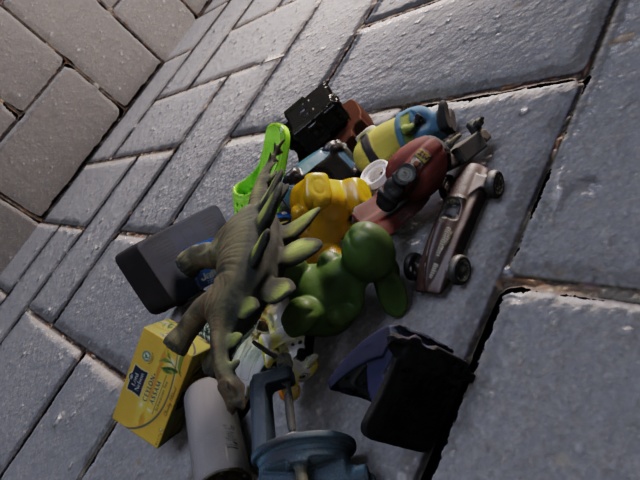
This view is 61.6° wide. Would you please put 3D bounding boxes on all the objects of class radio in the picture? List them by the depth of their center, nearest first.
[{"bbox_3d":[-0.250,0.032,1.000,0.073,0.131,0.229,-23,9,34],"label":"radio"}]

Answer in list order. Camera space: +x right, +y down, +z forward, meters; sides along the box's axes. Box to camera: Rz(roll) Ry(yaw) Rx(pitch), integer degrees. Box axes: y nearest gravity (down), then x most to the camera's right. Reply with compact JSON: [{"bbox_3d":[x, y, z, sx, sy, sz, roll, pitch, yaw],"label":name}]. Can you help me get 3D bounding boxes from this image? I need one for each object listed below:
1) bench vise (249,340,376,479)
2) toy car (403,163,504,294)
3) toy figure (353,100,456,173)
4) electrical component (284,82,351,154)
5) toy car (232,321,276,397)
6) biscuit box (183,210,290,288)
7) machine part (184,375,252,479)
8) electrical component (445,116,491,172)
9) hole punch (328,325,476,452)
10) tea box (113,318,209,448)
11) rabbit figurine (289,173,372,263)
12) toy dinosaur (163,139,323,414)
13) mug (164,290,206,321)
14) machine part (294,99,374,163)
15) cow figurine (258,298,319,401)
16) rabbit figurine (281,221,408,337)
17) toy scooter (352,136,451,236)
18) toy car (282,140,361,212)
[{"bbox_3d":[-0.054,0.245,0.616,0.224,0.128,0.241,-19,49,11],"label":"bench vise"},{"bbox_3d":[0.177,-0.020,0.720,0.089,0.053,0.202,6,59,47],"label":"toy car"},{"bbox_3d":[0.134,-0.165,0.887,0.180,0.082,0.089,-16,43,36],"label":"toy figure"},{"bbox_3d":[-0.016,-0.232,1.043,0.134,0.058,0.115,-38,35,11],"label":"electrical component"},{"bbox_3d":[-0.076,0.145,0.828,0.074,0.056,0.202,-1,55,48],"label":"toy car"},{"bbox_3d":[-0.132,0.014,0.940,0.203,0.059,0.063,-22,30,-16],"label":"biscuit box"},{"bbox_3d":[-0.147,0.277,0.755,0.079,0.079,0.243,-43,33,8],"label":"machine part"},{"bbox_3d":[0.203,-0.136,0.774,0.102,0.045,0.078,-36,6,-18],"label":"electrical component"},{"bbox_3d":[0.085,0.150,0.585,0.115,0.142,0.092,-61,30,1],"label":"hole punch"},{"bbox_3d":[-0.247,0.223,0.846,0.098,0.068,0.169,24,103,16],"label":"tea box"},{"bbox_3d":[-0.002,-0.003,0.835,0.162,0.122,0.173,-23,73,43],"label":"rabbit figurine"},{"bbox_3d":[-0.089,0.012,0.697,0.198,0.105,0.472,-39,31,21],"label":"toy dinosaur"},{"bbox_3d":[-0.247,0.147,0.997,0.107,0.080,0.109,-25,47,39],"label":"mug"},{"bbox_3d":[0.027,-0.199,1.064,0.179,0.056,0.179,-28,39,26],"label":"machine part"},{"bbox_3d":[-0.039,0.138,0.754,0.098,0.068,0.167,-14,63,-15],"label":"cow figurine"},{"bbox_3d":[0.044,0.054,0.701,0.170,0.159,0.121,-49,30,33],"label":"rabbit figurine"},{"bbox_3d":[0.101,-0.059,0.742,0.135,0.075,0.183,-35,-16,-39],"label":"toy scooter"},{"bbox_3d":[-0.007,-0.102,0.965,0.161,0.109,0.103,-47,13,-17],"label":"toy car"}]
